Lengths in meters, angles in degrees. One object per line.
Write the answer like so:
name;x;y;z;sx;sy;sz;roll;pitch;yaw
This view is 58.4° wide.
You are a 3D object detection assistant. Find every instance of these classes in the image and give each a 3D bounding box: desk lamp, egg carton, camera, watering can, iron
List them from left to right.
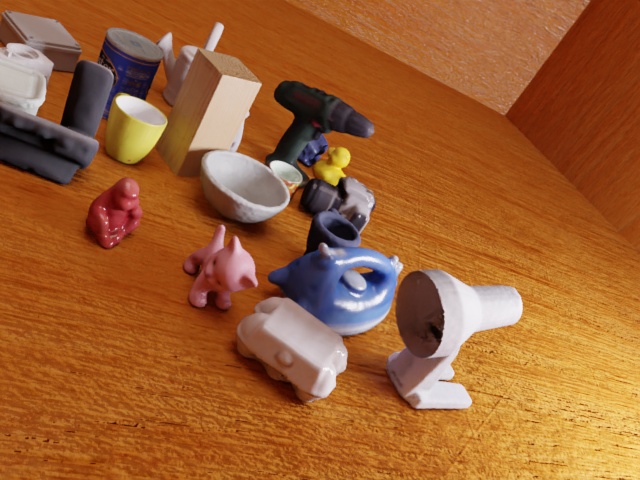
watering can;-0.260;-0.374;1.215;0.173;0.194;0.100;11;35;-35
egg carton;-0.037;0.144;0.765;0.150;0.069;0.107;35;28;4
camera;0.036;-0.087;1.168;0.137;0.100;0.143;25;29;-15
iron;0.055;0.064;0.908;0.259;0.141;0.118;4;39;-42
desk lamp;0.184;0.142;0.842;0.204;0.213;0.117;12;35;-34

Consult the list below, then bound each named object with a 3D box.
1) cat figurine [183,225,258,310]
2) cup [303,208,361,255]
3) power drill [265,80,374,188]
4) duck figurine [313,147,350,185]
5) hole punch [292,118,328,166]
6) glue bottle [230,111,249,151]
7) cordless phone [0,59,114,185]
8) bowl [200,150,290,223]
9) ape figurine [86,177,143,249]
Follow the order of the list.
cat figurine;-0.132;0.033;0.789;0.067;0.117;0.127;13;34;-33
cup;0.009;0.004;1.005;0.092;0.095;0.117;22;30;-20
power drill;-0.020;-0.219;1.204;0.229;0.208;0.076;40;29;13
duck figurine;0.039;-0.170;1.317;0.078;0.086;0.104;5;39;-42
hole punch;-0.027;-0.242;1.356;0.101;0.091;0.109;34;28;1
glue bottle;-0.174;-0.239;1.115;0.078;0.173;0.037;6;38;-40
cordless phone;-0.378;-0.187;0.812;0.148;0.185;0.094;18;31;-25
bowl;-0.142;-0.082;1.005;0.168;0.074;0.167;25;29;-15
ape figurine;-0.278;-0.045;0.790;0.078;0.092;0.076;2;41;-44
